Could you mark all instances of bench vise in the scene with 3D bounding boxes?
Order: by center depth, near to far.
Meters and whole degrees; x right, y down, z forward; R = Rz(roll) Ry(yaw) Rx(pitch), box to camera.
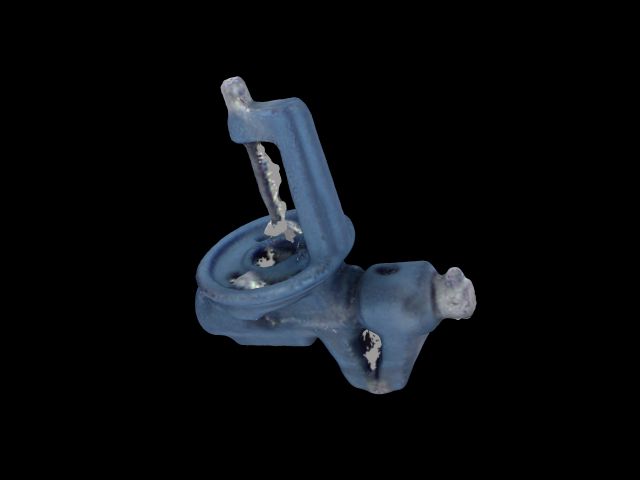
[{"bbox_3d":[0.004,-0.005,0.410,0.207,0.220,0.121,0,34,1],"label":"bench vise"}]
